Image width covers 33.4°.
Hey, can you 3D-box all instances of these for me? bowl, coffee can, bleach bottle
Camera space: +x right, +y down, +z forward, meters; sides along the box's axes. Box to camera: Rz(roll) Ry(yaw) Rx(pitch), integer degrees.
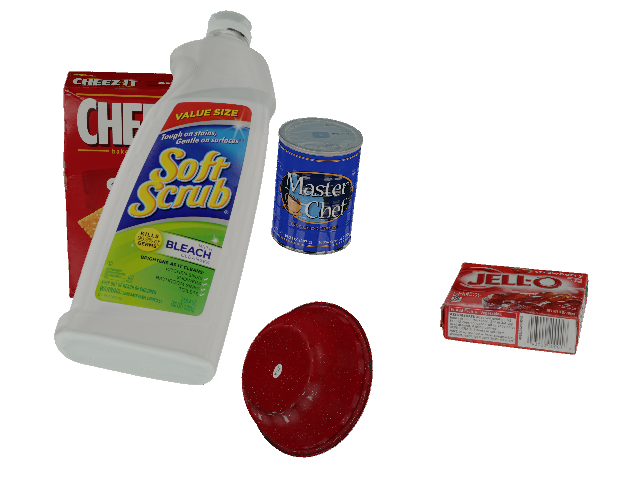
[{"bbox_3d":[-0.027,0.135,1.078,0.162,0.162,0.055,0,-16,40],"label":"bowl"},{"bbox_3d":[-0.006,-0.068,1.319,0.103,0.140,0.103,4,29,-3],"label":"coffee can"},{"bbox_3d":[-0.090,-0.039,0.689,0.102,0.250,0.068,12,-23,-5],"label":"bleach bottle"}]

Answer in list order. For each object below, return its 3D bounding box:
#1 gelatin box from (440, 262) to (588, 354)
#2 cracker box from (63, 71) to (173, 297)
[{"bbox_3d":[0.131,0.043,0.718,0.089,0.030,0.073,6,22,17],"label":"gelatin box"},{"bbox_3d":[-0.164,-0.051,1.041,0.164,0.214,0.072,0,22,-8],"label":"cracker box"}]
